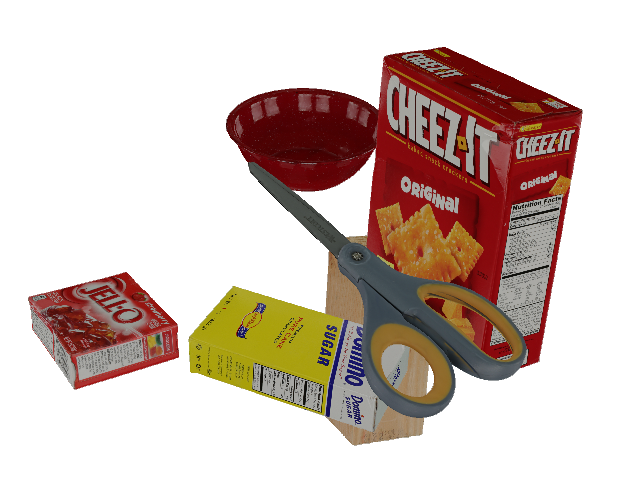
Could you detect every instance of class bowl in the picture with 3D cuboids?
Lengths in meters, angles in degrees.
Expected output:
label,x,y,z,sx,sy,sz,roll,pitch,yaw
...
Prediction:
label,x,y,z,sx,sy,sz,roll,pitch,yaw
bowl,-0.015,-0.095,1.079,0.162,0.055,0.162,1,34,-1

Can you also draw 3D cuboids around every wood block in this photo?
label,x,y,z,sx,sy,sz,roll,pitch,yaw
wood block,0.062,0.105,1.160,0.090,0.206,0.091,-4,19,-23

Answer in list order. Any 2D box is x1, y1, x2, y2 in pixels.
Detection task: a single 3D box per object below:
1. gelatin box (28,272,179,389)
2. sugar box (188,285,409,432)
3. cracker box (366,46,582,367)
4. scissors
label,x,y,z,sx,sy,sz,roll,pitch,yaw
gelatin box,-0.145,0.057,0.709,0.073,0.030,0.089,-15,30,-27
sugar box,-0.018,0.101,0.939,0.176,0.048,0.093,13,34,17
cracker box,0.108,-0.024,0.837,0.072,0.214,0.164,-13,31,-29
scissors,0.015,0.027,0.588,0.202,0.016,0.096,29,52,18
